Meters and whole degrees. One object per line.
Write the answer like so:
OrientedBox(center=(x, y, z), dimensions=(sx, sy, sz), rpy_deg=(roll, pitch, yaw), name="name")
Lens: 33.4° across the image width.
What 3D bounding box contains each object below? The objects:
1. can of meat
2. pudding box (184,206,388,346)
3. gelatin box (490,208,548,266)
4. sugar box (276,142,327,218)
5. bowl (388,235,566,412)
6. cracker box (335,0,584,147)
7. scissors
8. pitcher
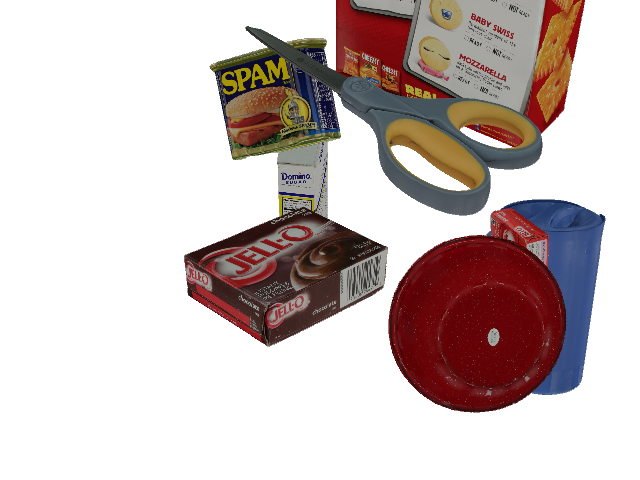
OrientedBox(center=(-0.037, -0.118, 0.907), dimensions=(0.102, 0.084, 0.057), rpy_deg=(-10, 3, 31), name="can of meat")
OrientedBox(center=(-0.023, 0.022, 0.738), dimensions=(0.113, 0.039, 0.090), rpy_deg=(-22, 35, -37), name="pudding box")
OrientedBox(center=(0.208, 0.020, 1.124), dimensions=(0.030, 0.089, 0.073), rpy_deg=(-14, 30, -16), name="gelatin box")
OrientedBox(center=(-0.018, -0.047, 1.120), dimensions=(0.048, 0.093, 0.176), rpy_deg=(4, -43, 7), name="sugar box")
OrientedBox(center=(0.142, 0.078, 0.928), dimensions=(0.162, 0.162, 0.055), rpy_deg=(0, 6, -4), name="bowl")
OrientedBox(center=(0.094, -0.186, 0.715), dimensions=(0.164, 0.214, 0.072), rpy_deg=(27, 50, 26), name="cracker box")
OrientedBox(center=(0.042, -0.080, 0.586), dimensions=(0.096, 0.016, 0.202), rpy_deg=(-16, 44, -21), name="scissors")
OrientedBox(center=(0.287, 0.076, 1.397), dimensions=(0.149, 0.243, 0.144), rpy_deg=(5, 20, 16), name="pitcher")
